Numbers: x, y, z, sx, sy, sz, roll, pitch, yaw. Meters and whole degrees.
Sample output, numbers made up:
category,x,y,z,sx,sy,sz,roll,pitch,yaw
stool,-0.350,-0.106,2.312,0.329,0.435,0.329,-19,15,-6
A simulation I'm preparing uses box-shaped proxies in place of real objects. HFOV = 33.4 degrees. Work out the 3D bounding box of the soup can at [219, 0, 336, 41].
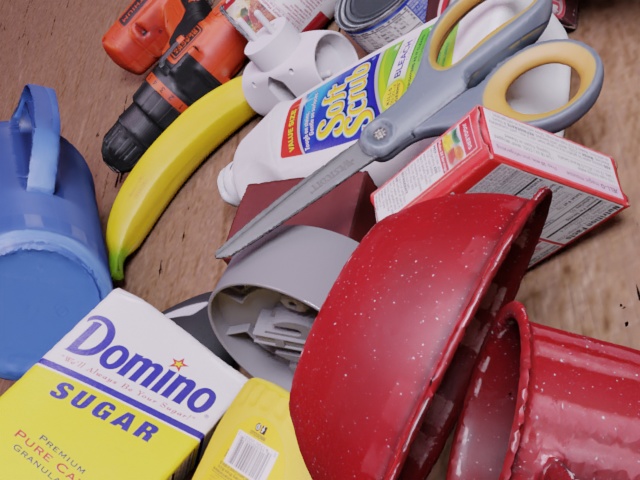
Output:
category,x,y,z,sx,sy,sz,roll,pitch,yaw
soup can,-0.017,-0.187,0.795,0.102,0.068,0.068,-46,32,8

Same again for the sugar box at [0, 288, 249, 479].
category,x,y,z,sx,sy,sz,roll,pitch,yaw
sugar box,-0.123,0.111,0.527,0.176,0.093,0.048,-49,-13,-32

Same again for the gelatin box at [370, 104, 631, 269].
category,x,y,z,sx,sy,sz,roll,pitch,yaw
gelatin box,0.079,-0.019,0.473,0.073,0.089,0.030,-40,48,42

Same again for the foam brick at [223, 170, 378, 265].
category,x,y,z,sx,sy,sz,roll,pitch,yaw
foam brick,-0.004,0.001,0.589,0.078,0.053,0.051,-4,53,27

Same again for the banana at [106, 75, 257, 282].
category,x,y,z,sx,sy,sz,roll,pitch,yaw
banana,-0.104,-0.058,0.813,0.198,0.037,0.070,-52,49,2

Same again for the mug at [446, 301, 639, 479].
category,x,y,z,sx,sy,sz,roll,pitch,yaw
mug,0.092,0.076,0.345,0.117,0.081,0.093,-120,44,-89

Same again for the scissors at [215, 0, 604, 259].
category,x,y,z,sx,sy,sz,roll,pitch,yaw
scissors,0.048,-0.042,0.491,0.096,0.016,0.201,39,85,30

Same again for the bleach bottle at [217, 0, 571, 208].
category,x,y,z,sx,sy,sz,roll,pitch,yaw
bleach bottle,0.024,-0.057,0.623,0.251,0.068,0.102,-19,47,45

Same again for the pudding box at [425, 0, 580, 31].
category,x,y,z,sx,sy,sz,roll,pitch,yaw
pudding box,0.108,-0.170,0.619,0.090,0.039,0.113,-4,73,50

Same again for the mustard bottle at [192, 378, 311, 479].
category,x,y,z,sx,sy,sz,roll,pitch,yaw
mustard bottle,-0.048,0.163,0.495,0.096,0.058,0.191,19,74,50

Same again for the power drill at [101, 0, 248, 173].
category,x,y,z,sx,sy,sz,roll,pitch,yaw
power drill,-0.134,-0.155,0.926,0.184,0.057,0.188,-45,35,3

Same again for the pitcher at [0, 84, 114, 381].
category,x,y,z,sx,sy,sz,roll,pitch,yaw
pitcher,-0.217,-0.006,0.780,0.145,0.149,0.243,-32,27,-5

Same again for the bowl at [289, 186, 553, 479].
category,x,y,z,sx,sy,sz,roll,pitch,yaw
bowl,0.033,0.042,0.423,0.055,0.162,0.162,26,76,15

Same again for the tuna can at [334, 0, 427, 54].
category,x,y,z,sx,sy,sz,roll,pitch,yaw
tuna can,0.052,-0.166,0.719,0.086,0.033,0.086,-33,37,28
